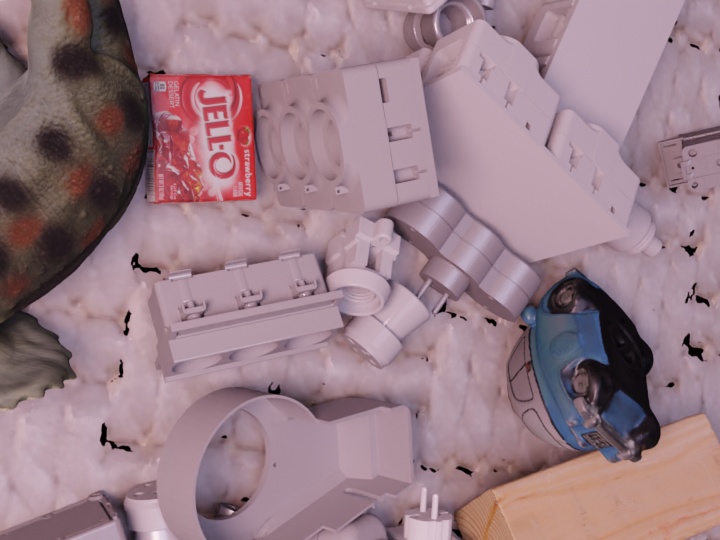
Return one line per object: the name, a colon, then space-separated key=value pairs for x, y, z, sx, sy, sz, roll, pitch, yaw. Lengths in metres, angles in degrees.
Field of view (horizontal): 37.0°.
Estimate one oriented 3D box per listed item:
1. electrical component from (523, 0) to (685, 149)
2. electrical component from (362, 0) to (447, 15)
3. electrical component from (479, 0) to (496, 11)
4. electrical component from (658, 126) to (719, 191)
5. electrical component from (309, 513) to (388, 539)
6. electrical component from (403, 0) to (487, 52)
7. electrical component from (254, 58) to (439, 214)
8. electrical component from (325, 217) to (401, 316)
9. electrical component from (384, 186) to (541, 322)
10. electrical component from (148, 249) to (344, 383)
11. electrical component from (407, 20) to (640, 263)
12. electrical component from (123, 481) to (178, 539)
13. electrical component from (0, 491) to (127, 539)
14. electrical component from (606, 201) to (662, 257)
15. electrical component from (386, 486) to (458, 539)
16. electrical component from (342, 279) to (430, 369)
electrical component: x=0.181 y=-0.172 z=0.855 sx=0.089 sy=0.062 sz=0.150 roll=27 pitch=84 yaw=-24
electrical component: x=0.044 y=-0.231 z=0.769 sx=0.100 sy=0.100 sz=0.048 roll=-44 pitch=123 yaw=-14
electrical component: x=0.100 y=-0.231 z=0.822 sx=0.048 sy=0.048 sz=0.062 roll=10 pitch=94 yaw=-25
electrical component: x=0.296 y=-0.095 z=0.906 sx=0.081 sy=0.064 sz=0.042 roll=-12 pitch=102 yaw=20
electrical component: x=-0.004 y=0.232 z=0.796 sx=0.054 sy=0.059 sz=0.095 roll=-7 pitch=82 yaw=-58
electrical component: x=0.062 y=-0.182 z=0.804 sx=0.045 sy=0.055 sz=0.045 roll=-3 pitch=96 yaw=-24
electrical component: x=-0.016 y=-0.089 z=0.727 sx=0.062 sy=0.150 sz=0.089 roll=-14 pitch=101 yaw=-24
electrical component: x=0.000 y=0.000 z=0.788 sx=0.048 sy=0.066 sz=0.055 roll=26 pitch=51 yaw=-24
electrical component: x=0.071 y=-0.001 z=0.829 sx=0.138 sy=0.052 sz=0.073 roll=40 pitch=80 yaw=-22
electrical component: x=-0.082 y=0.030 z=0.753 sx=0.121 sy=0.078 sz=0.063 roll=-11 pitch=71 yaw=-23
electrical component: x=0.108 y=-0.091 z=0.795 sx=0.186 sy=0.105 sz=0.060 roll=39 pitch=57 yaw=-26
electrical component: x=-0.142 y=0.181 z=0.756 sx=0.045 sy=0.045 sz=0.055 roll=-9 pitch=98 yaw=-23
electrical component: x=-0.204 y=0.200 z=0.721 sx=0.096 sy=0.062 sz=0.061 roll=-19 pitch=103 yaw=-21
electrical component: x=0.226 y=-0.034 z=0.899 sx=0.062 sy=0.043 sz=0.043 roll=34 pitch=81 yaw=-24
electrical component: x=0.052 y=0.208 z=0.834 sx=0.047 sy=0.066 sz=0.076 roll=2 pitch=95 yaw=-24
electrical component: x=0.019 y=0.041 z=0.814 sx=0.055 sy=0.045 sz=0.045 roll=-48 pitch=111 yaw=-12
